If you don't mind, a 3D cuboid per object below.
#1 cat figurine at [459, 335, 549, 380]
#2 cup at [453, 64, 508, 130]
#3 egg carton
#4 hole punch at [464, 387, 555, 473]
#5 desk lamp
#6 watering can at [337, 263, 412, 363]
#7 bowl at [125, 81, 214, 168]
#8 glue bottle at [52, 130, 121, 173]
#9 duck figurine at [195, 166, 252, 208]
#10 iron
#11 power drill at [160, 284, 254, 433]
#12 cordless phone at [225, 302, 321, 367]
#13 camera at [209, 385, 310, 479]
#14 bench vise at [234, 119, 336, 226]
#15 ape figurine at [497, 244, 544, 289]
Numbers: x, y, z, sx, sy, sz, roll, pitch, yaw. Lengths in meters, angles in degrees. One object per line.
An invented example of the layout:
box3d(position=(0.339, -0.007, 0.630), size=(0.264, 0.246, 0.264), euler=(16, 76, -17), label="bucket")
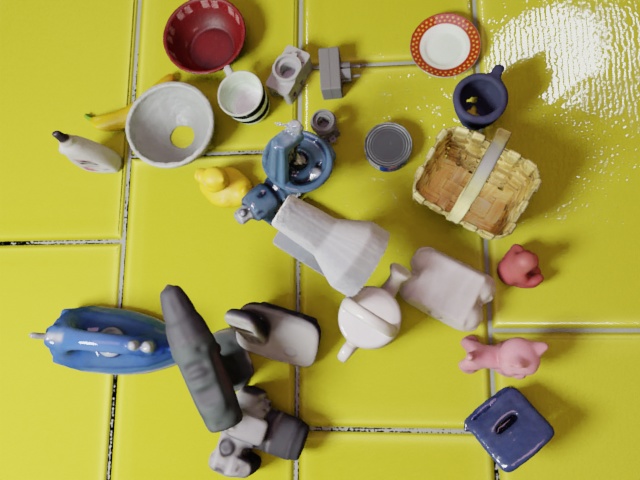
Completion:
box3d(position=(0.292, 0.187, 0.914), size=(0.127, 0.118, 0.067), euler=(1, 80, 7), label="cat figurine")
box3d(position=(0.281, -0.243, 1.004), size=(0.091, 0.095, 0.118), euler=(31, 84, 11), label="cup")
box3d(position=(0.213, 0.083, 0.966), size=(0.150, 0.069, 0.107), euler=(26, 84, 10), label="egg carton")
box3d(position=(0.295, 0.298, 0.907), size=(0.108, 0.091, 0.101), euler=(-40, 78, -2), label="hole punch")
box3d(position=(0.009, 0.003, 0.930), size=(0.203, 0.213, 0.118), euler=(30, 84, 11), label="desk lamp")
box3d(position=(0.082, 0.116, 0.911), size=(0.100, 0.194, 0.173), euler=(12, 81, 9), label="watering can")
box3d(position=(-0.268, -0.205, 1.069), size=(0.167, 0.075, 0.167), euler=(-1, 80, 6), label="bowl")
box3d(position=(-0.429, -0.162, 1.029), size=(0.078, 0.173, 0.037), euler=(0, 80, 7), label="glue bottle")
box3d(position=(-0.177, -0.103, 1.035), size=(0.104, 0.086, 0.077), euler=(18, 82, 9), label="duck figurine")
box3d(position=(-0.348, 0.174, 0.975), size=(0.258, 0.141, 0.119), euler=(4, 80, 7), label="iron")
box3d(position=(-0.176, 0.187, 0.920), size=(0.075, 0.208, 0.229), euler=(-24, 78, 2), label="power drill")
box3d(position=(-0.077, 0.150, 0.927), size=(0.147, 0.185, 0.094), euler=(12, 81, 9), label="cordless phone")
box3d(position=(-0.096, 0.328, 0.940), size=(0.136, 0.101, 0.143), euler=(18, 82, 9), label="camera")
box3d(position=(-0.057, -0.106, 0.953), size=(0.121, 0.220, 0.207), euler=(27, 84, 11), label="bench vise")
box3d(position=(0.335, 0.042, 0.948), size=(0.076, 0.092, 0.078), euler=(-12, 79, 4), label="ape figurine")
